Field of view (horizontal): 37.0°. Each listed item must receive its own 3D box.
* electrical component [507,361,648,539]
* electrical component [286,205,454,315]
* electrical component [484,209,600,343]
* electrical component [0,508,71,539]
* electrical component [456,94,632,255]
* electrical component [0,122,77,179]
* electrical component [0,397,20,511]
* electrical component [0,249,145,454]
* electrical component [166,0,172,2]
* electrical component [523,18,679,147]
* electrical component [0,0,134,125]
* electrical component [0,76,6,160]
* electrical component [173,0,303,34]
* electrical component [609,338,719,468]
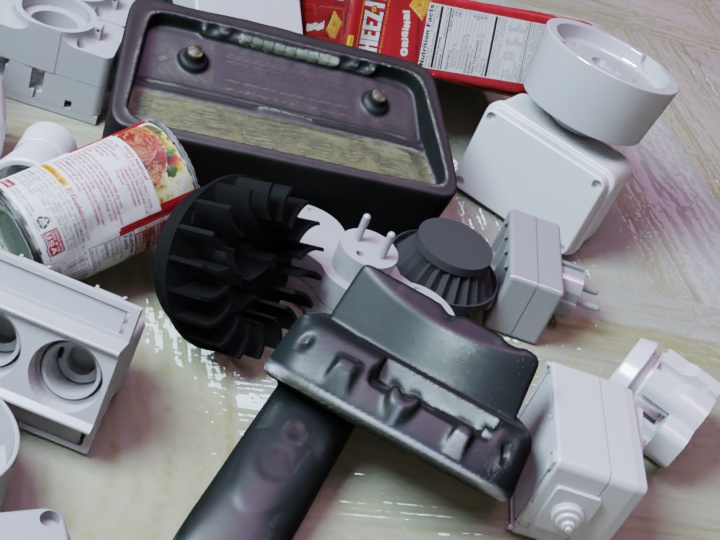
[{"bbox_3d":[0.120,0.109,0.590,0.061,0.061,0.096,19,36,-7],"label":"electrical component"},{"bbox_3d":[0.000,0.000,0.651,0.138,0.073,0.052,37,38,18],"label":"electrical component"},{"bbox_3d":[0.129,0.009,0.735,0.076,0.047,0.083,19,36,-6],"label":"electrical component"},{"bbox_3d":[-0.162,0.138,0.397,0.113,0.057,0.078,1,42,-29],"label":"electrical component"},{"bbox_3d":[0.138,-0.073,0.820,0.113,0.078,0.057,36,34,17],"label":"electrical component"},{"bbox_3d":[-0.195,-0.062,0.650,0.044,0.044,0.065,17,31,-10],"label":"electrical component"},{"bbox_3d":[-0.200,0.083,0.461,0.099,0.064,0.099,25,23,-11],"label":"electrical component"},{"bbox_3d":[-0.173,0.027,0.525,0.121,0.078,0.063,23,14,-2],"label":"electrical component"},{"bbox_3d":[-0.145,-0.251,0.890,0.121,0.063,0.079,16,-5,-10],"label":"electrical component"},{"bbox_3d":[0.174,-0.134,0.801,0.108,0.060,0.108,19,30,-12],"label":"electrical component"},{"bbox_3d":[-0.210,-0.180,0.773,0.089,0.061,0.150,17,36,-10],"label":"electrical component"},{"bbox_3d":[-0.260,-0.088,0.634,0.095,0.053,0.059,5,40,-24],"label":"electrical component"},{"bbox_3d":[-0.094,-0.182,0.820,0.100,0.048,0.099,-4,86,-33],"label":"electrical component"},{"bbox_3d":[0.183,0.079,0.668,0.057,0.058,0.078,37,37,13],"label":"electrical component"}]
